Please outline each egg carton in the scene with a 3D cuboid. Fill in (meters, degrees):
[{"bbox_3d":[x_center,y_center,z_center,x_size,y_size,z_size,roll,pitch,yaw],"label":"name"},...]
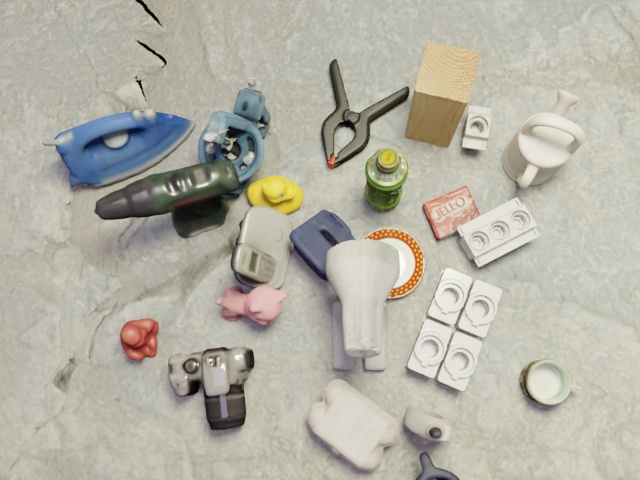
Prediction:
[{"bbox_3d":[0.055,0.317,0.979,0.150,0.069,0.107,35,84,9],"label":"egg carton"}]

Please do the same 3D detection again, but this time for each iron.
[{"bbox_3d":[-0.371,-0.196,1.060,0.258,0.141,0.118,-22,79,0],"label":"iron"}]

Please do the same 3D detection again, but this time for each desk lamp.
[{"bbox_3d":[0.071,0.114,0.941,0.118,0.213,0.203,0,80,4],"label":"desk lamp"}]

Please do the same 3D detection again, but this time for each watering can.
[{"bbox_3d":[0.387,-0.175,0.984,0.101,0.194,0.173,5,80,5],"label":"watering can"}]

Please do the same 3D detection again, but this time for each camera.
[{"bbox_3d":[-0.184,0.257,0.988,0.143,0.101,0.137,-9,79,2],"label":"camera"}]

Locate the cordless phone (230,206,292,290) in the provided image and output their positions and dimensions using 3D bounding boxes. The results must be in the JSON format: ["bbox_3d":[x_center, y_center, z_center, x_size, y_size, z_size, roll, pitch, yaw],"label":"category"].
[{"bbox_3d":[-0.107,0.007,0.986,0.094,0.185,0.148,5,80,5],"label":"cordless phone"}]

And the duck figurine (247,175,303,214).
[{"bbox_3d":[-0.086,-0.089,1.052,0.104,0.086,0.077,6,80,5],"label":"duck figurine"}]

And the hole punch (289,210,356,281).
[{"bbox_3d":[0.009,0.004,1.027,0.101,0.091,0.108,-43,80,-4],"label":"hole punch"}]

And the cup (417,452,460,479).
[{"bbox_3d":[0.185,0.404,0.943,0.091,0.095,0.118,-19,79,0],"label":"cup"}]

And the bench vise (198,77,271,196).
[{"bbox_3d":[-0.160,-0.200,1.008,0.121,0.220,0.207,-1,80,4],"label":"bench vise"}]

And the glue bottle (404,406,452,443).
[{"bbox_3d":[0.179,0.301,0.922,0.078,0.173,0.037,15,81,6],"label":"glue bottle"}]

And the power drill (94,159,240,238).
[{"bbox_3d":[-0.243,-0.066,0.995,0.229,0.208,0.075,-21,79,0],"label":"power drill"}]

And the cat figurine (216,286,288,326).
[{"bbox_3d":[-0.119,0.113,1.002,0.127,0.118,0.067,5,80,4],"label":"cat figurine"}]

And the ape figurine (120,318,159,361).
[{"bbox_3d":[-0.325,0.172,1.016,0.076,0.092,0.078,40,85,9],"label":"ape figurine"}]
